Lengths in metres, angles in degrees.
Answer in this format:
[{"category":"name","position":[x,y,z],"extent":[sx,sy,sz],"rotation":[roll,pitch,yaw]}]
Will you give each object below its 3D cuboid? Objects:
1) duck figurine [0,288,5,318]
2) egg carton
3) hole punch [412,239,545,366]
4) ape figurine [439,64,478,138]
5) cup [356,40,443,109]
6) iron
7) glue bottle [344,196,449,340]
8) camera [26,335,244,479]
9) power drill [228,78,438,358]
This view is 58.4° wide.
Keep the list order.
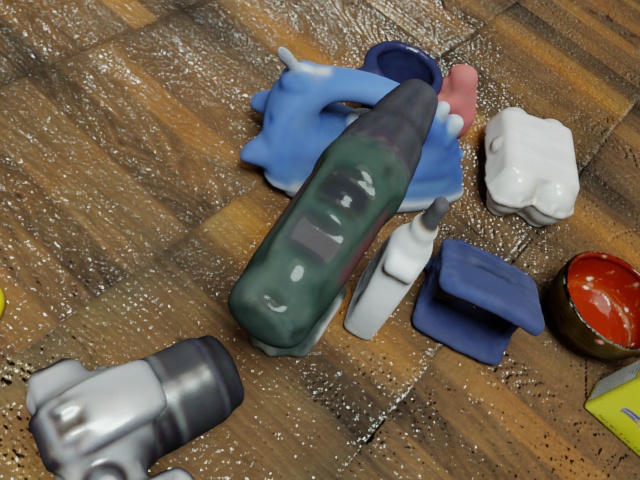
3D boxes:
[{"category":"duck figurine","position":[-0.293,0.029,0.417],"extent":[0.104,0.086,0.077],"rotation":[14,55,-9]},{"category":"egg carton","position":[0.245,-0.089,0.679],"extent":[0.107,0.069,0.150],"rotation":[15,55,-8]},{"category":"hole punch","position":[0.153,0.047,0.546],"extent":[0.108,0.091,0.101],"rotation":[26,54,0]},{"category":"ape figurine","position":[0.162,-0.174,0.694],"extent":[0.078,0.092,0.076],"rotation":[-18,65,-27]},{"category":"cup","position":[0.071,-0.162,0.655],"extent":[0.118,0.095,0.091],"rotation":[-14,63,-25]},{"category":"iron","position":[0.056,-0.113,0.589],"extent":[0.258,0.141,0.118],"rotation":[11,55,-11]},{"category":"glue bottle","position":[0.068,0.019,0.486],"extent":[0.037,0.173,0.078],"rotation":[26,54,0]},{"category":"camera","position":[-0.115,0.131,0.398],"extent":[0.137,0.100,0.143],"rotation":[-24,68,-29]},{"category":"power drill","position":[0.004,0.002,0.456],"extent":[0.075,0.208,0.230],"rotation":[31,54,4]}]
